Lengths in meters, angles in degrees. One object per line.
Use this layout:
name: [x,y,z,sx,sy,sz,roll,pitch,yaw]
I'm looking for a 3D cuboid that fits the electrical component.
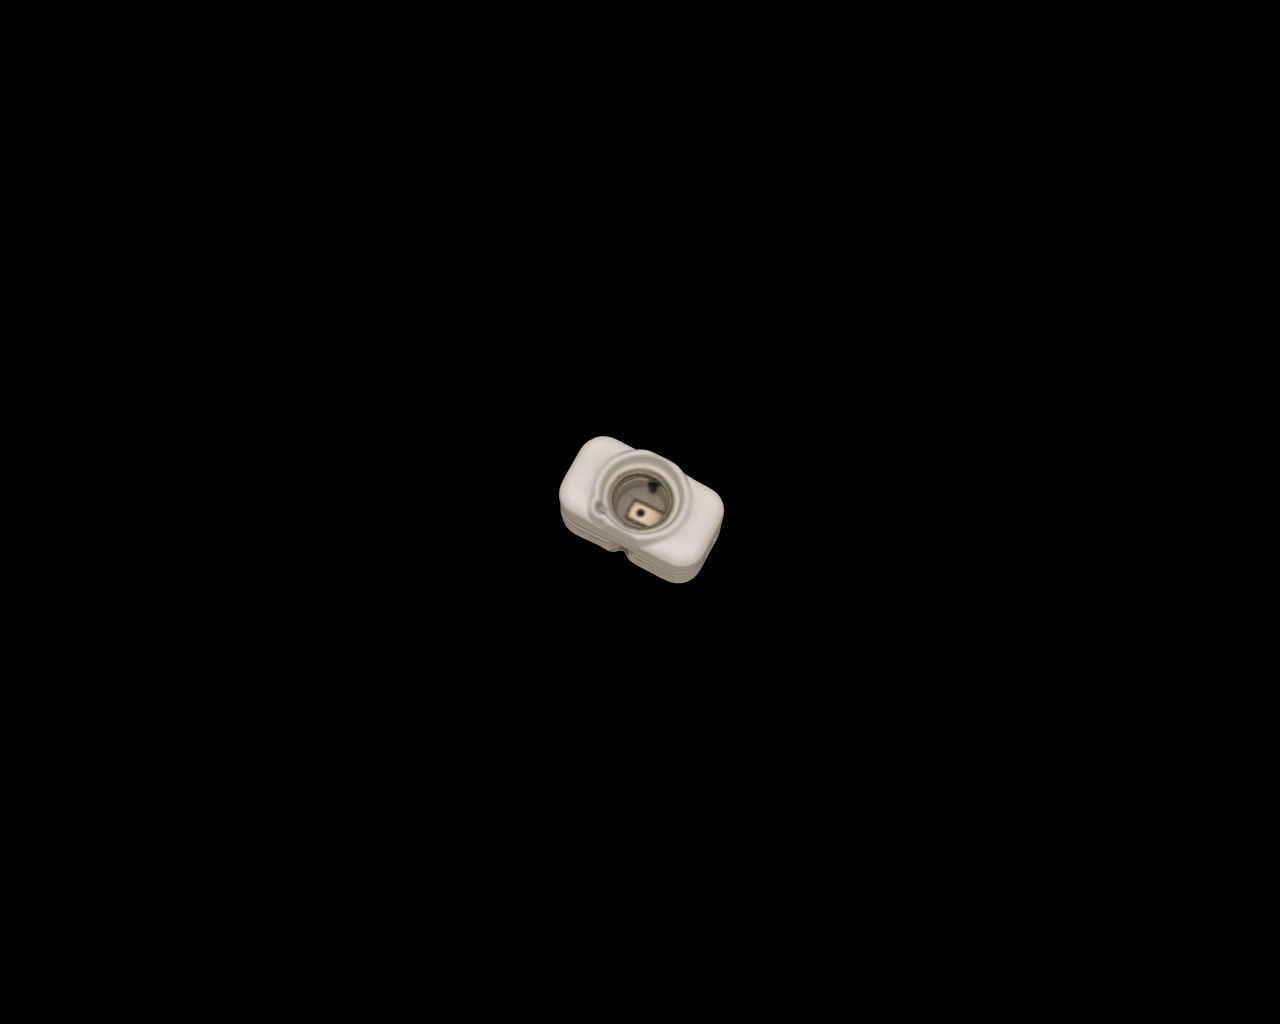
electrical component: [0.001,-0.003,0.650,0.095,0.054,0.059,27,-14,7]
